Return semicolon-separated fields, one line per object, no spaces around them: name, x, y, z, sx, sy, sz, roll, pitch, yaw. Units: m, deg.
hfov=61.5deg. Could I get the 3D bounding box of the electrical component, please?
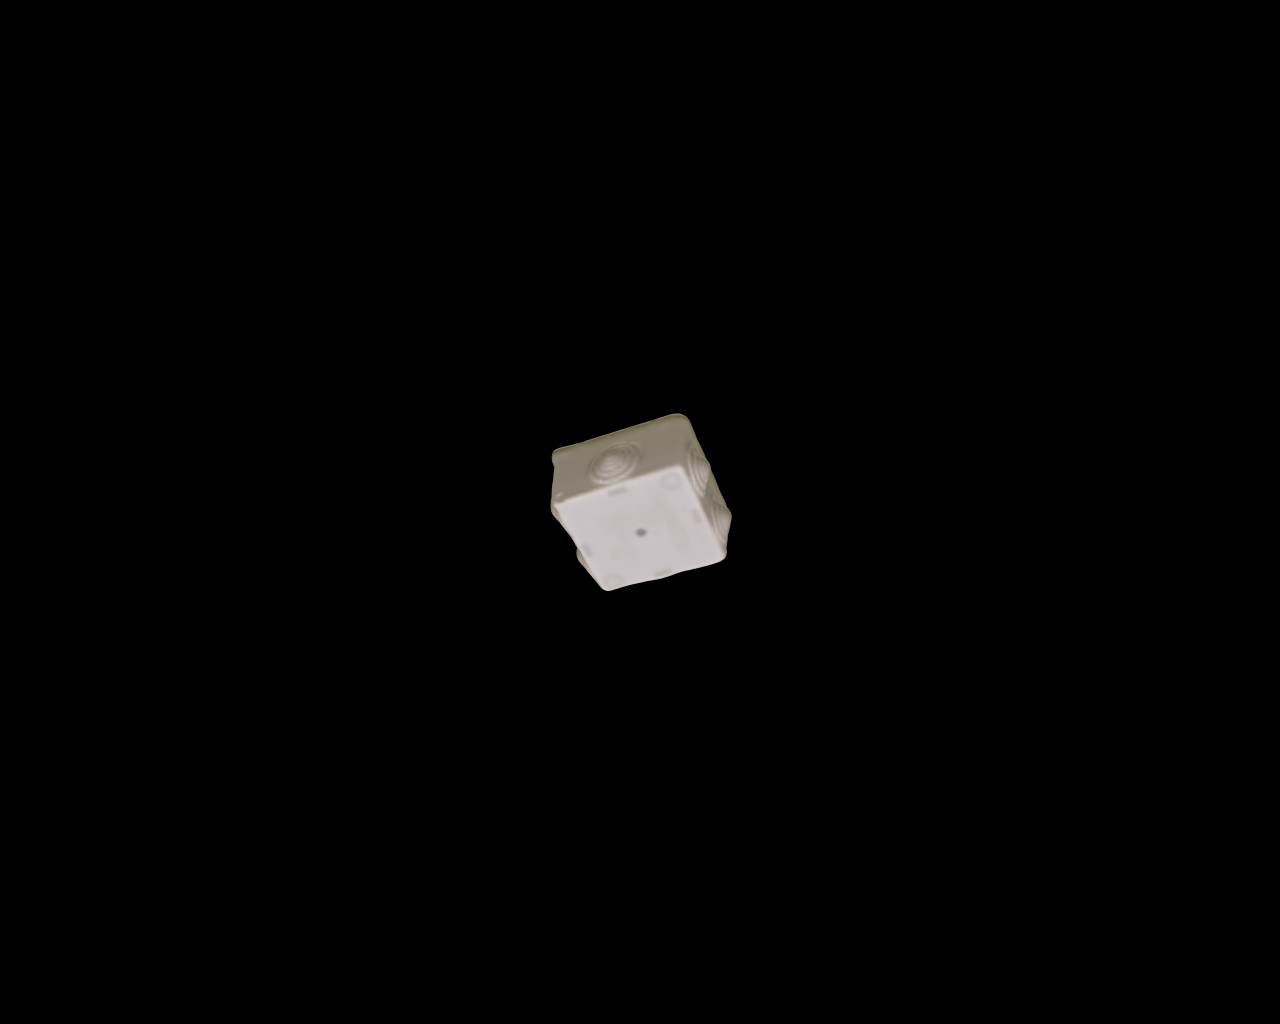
electrical component;0.001;-0.003;0.650;0.100;0.099;0.048;-16;39;13
